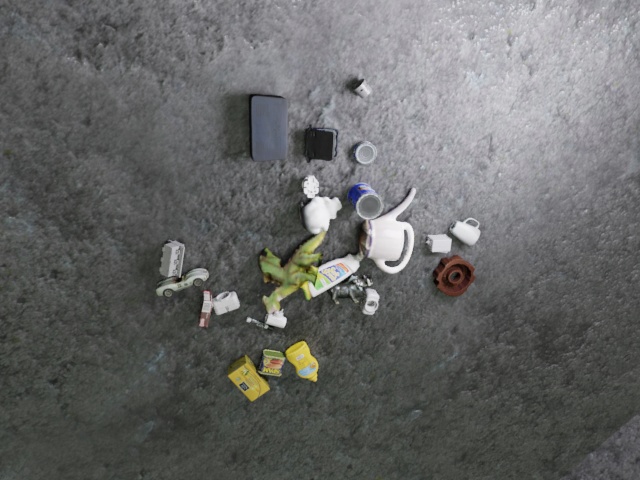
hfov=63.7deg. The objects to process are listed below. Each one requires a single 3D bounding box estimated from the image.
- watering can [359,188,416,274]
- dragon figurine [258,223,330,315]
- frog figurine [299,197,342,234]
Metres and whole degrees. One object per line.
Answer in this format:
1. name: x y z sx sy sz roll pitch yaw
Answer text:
1. watering can: 0.265 -0.041 2.019 0.224 0.104 0.346 5 94 -13
2. dragon figurine: -0.116 0.089 1.956 0.243 0.120 0.416 12 72 3
3. frog figurine: 0.006 -0.097 1.933 0.159 0.123 0.137 -13 92 5
